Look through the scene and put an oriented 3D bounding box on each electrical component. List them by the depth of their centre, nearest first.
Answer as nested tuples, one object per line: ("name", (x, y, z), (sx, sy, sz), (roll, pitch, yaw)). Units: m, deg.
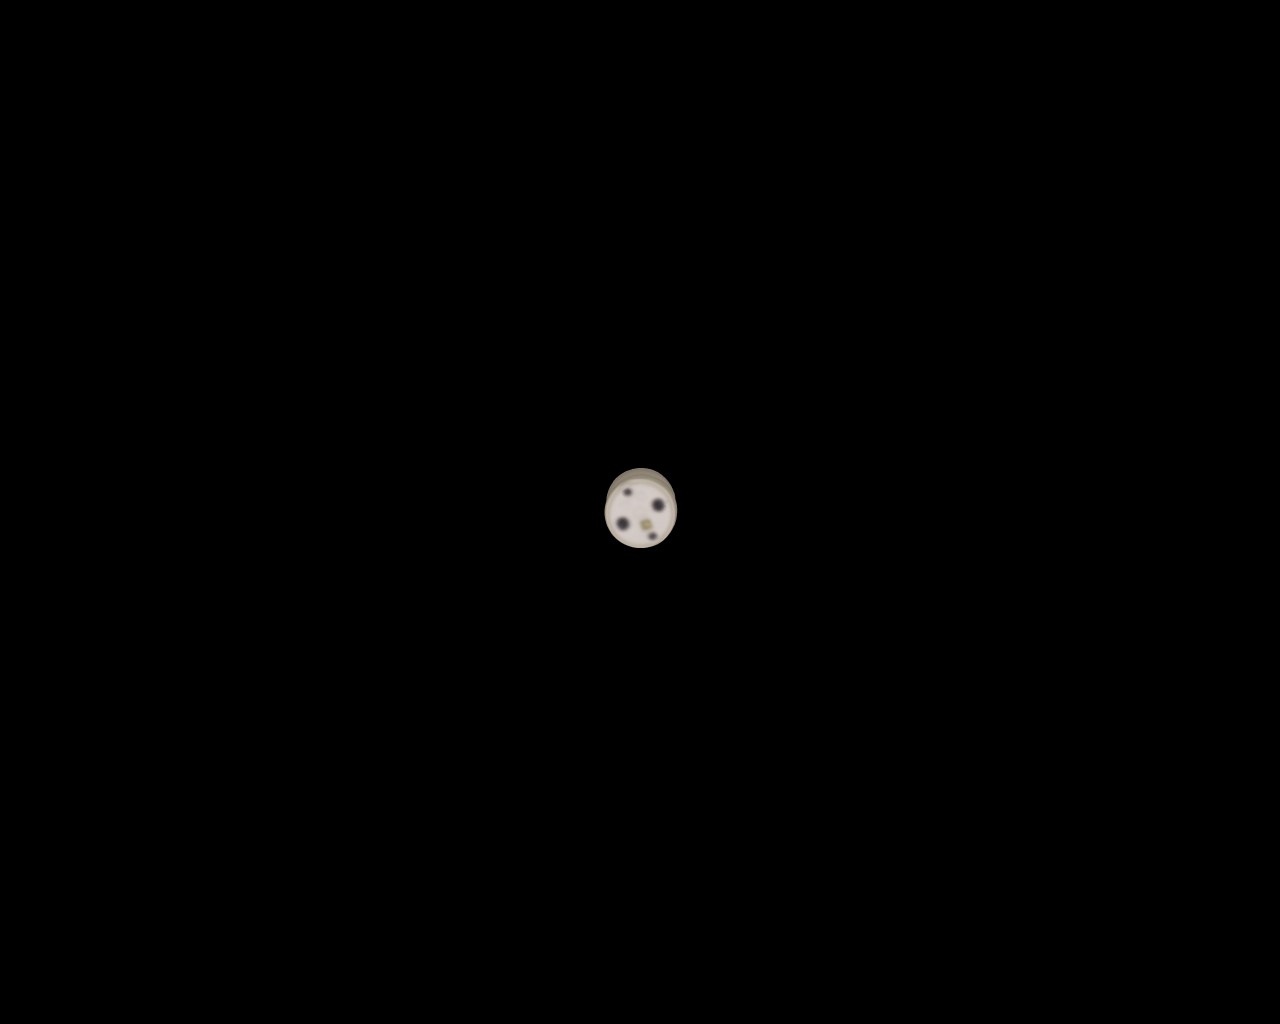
("electrical component", (0.001, -0.003, 0.650), (0.045, 0.044, 0.055), (0, 8, 0))
